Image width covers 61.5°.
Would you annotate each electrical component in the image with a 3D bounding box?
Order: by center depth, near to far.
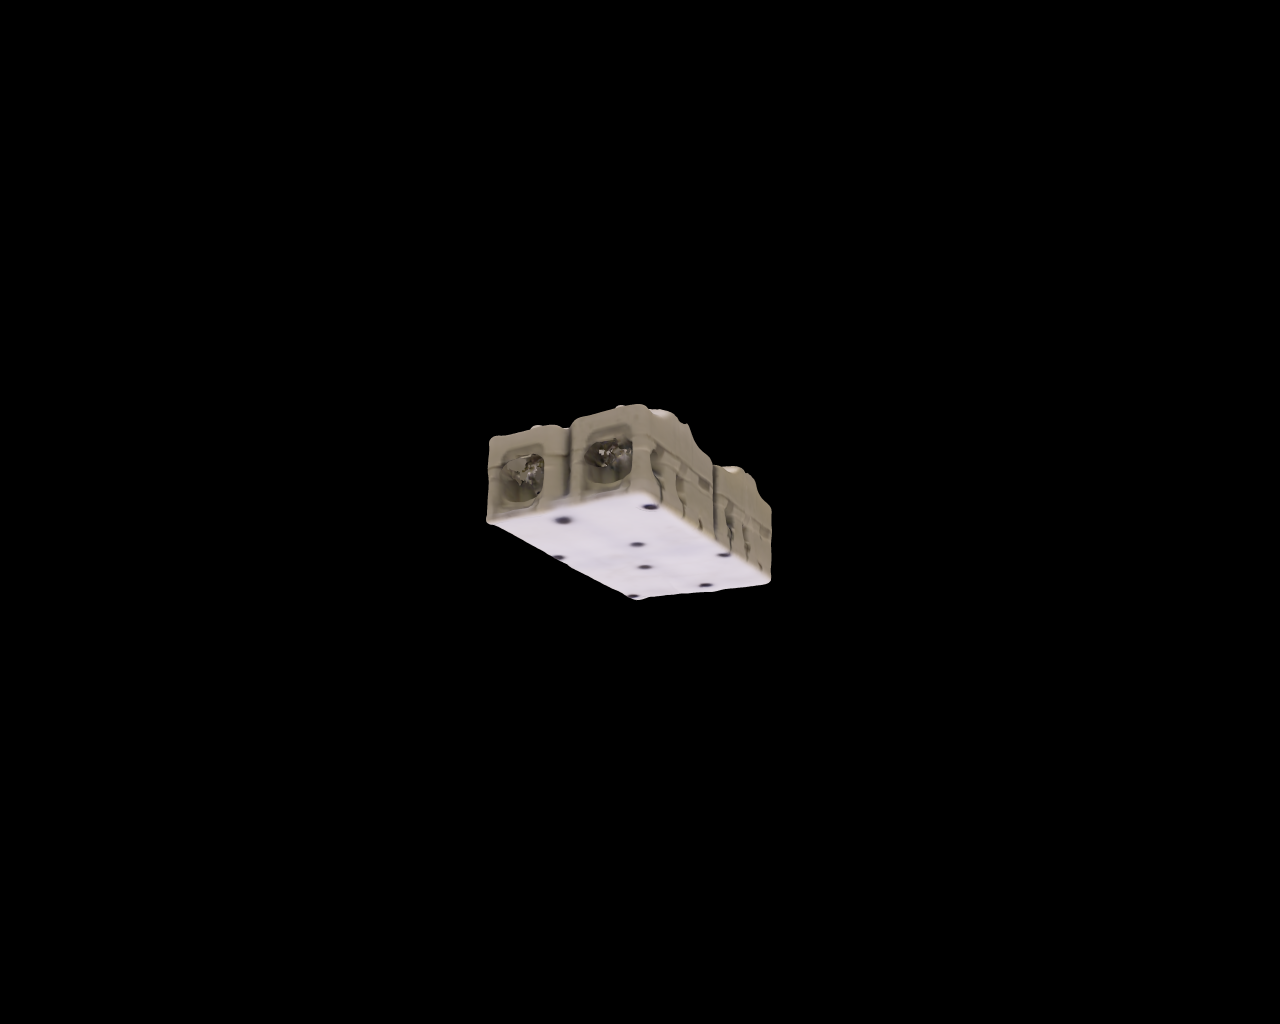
[{"bbox_3d":[0.001,-0.003,0.650,0.105,0.060,0.186,-10,-22,26],"label":"electrical component"}]
